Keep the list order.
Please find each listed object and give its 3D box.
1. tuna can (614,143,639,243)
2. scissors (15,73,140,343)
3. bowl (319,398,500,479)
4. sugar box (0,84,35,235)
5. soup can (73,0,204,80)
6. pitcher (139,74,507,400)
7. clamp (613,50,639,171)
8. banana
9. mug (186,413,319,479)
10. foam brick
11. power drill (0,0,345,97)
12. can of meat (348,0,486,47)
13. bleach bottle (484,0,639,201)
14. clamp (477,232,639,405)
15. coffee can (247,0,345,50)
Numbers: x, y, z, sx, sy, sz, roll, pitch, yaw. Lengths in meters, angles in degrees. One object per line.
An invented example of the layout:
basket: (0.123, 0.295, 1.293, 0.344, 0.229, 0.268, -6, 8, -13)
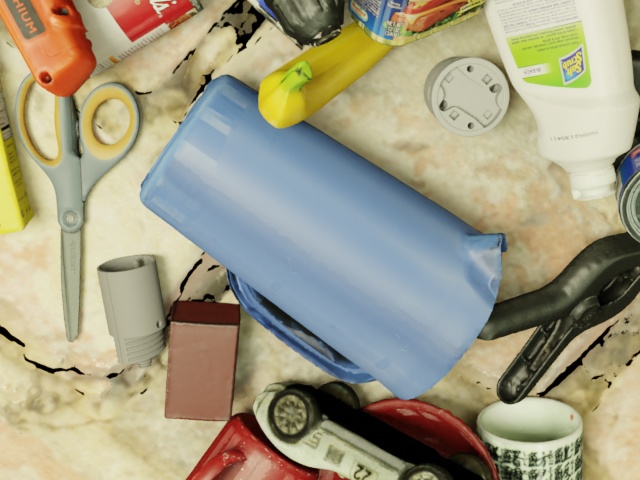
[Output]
tuna can: (0.257, -0.033, 0.768, 0.086, 0.033, 0.086, 5, 125, 6)
scissors: (-0.164, -0.028, 0.778, 0.096, 0.016, 0.202, -13, 105, -2)
bowl: (0.070, 0.203, 0.813, 0.162, 0.055, 0.162, -6, 76, 27)
sugar box: (-0.266, -0.086, 0.739, 0.093, 0.048, 0.176, -11, 106, -2)
soup can: (-0.139, -0.159, 0.720, 0.102, 0.068, 0.068, -31, 105, 4)
pitcher: (-0.005, 0.001, 0.751, 0.242, 0.145, 0.149, 34, 87, -9)
clamp: (0.248, -0.074, 0.787, 0.210, 0.036, 0.165, 11, 116, -2)
banana: (0.006, -0.111, 0.700, 0.070, 0.197, 0.037, -23, 103, 29)
mug: (-0.060, 0.182, 0.794, 0.093, 0.117, 0.081, 38, 94, 32)
foam brick: (-0.088, 0.090, 0.795, 0.051, 0.053, 0.078, 4, 104, -6)
power drill: (-0.098, -0.163, 0.639, 0.188, 0.057, 0.184, -30, 86, 8)
can of meat: (0.070, -0.178, 0.669, 0.101, 0.057, 0.084, -26, 150, -29)
bleach bottle: (0.154, -0.150, 0.719, 0.067, 0.103, 0.251, -23, 103, -42)
clamp: (0.182, 0.045, 0.794, 0.171, 0.039, 0.120, -43, 146, 1)
coffee can: (-0.003, -0.211, 0.701, 0.102, 0.103, 0.140, 41, 97, -13)
